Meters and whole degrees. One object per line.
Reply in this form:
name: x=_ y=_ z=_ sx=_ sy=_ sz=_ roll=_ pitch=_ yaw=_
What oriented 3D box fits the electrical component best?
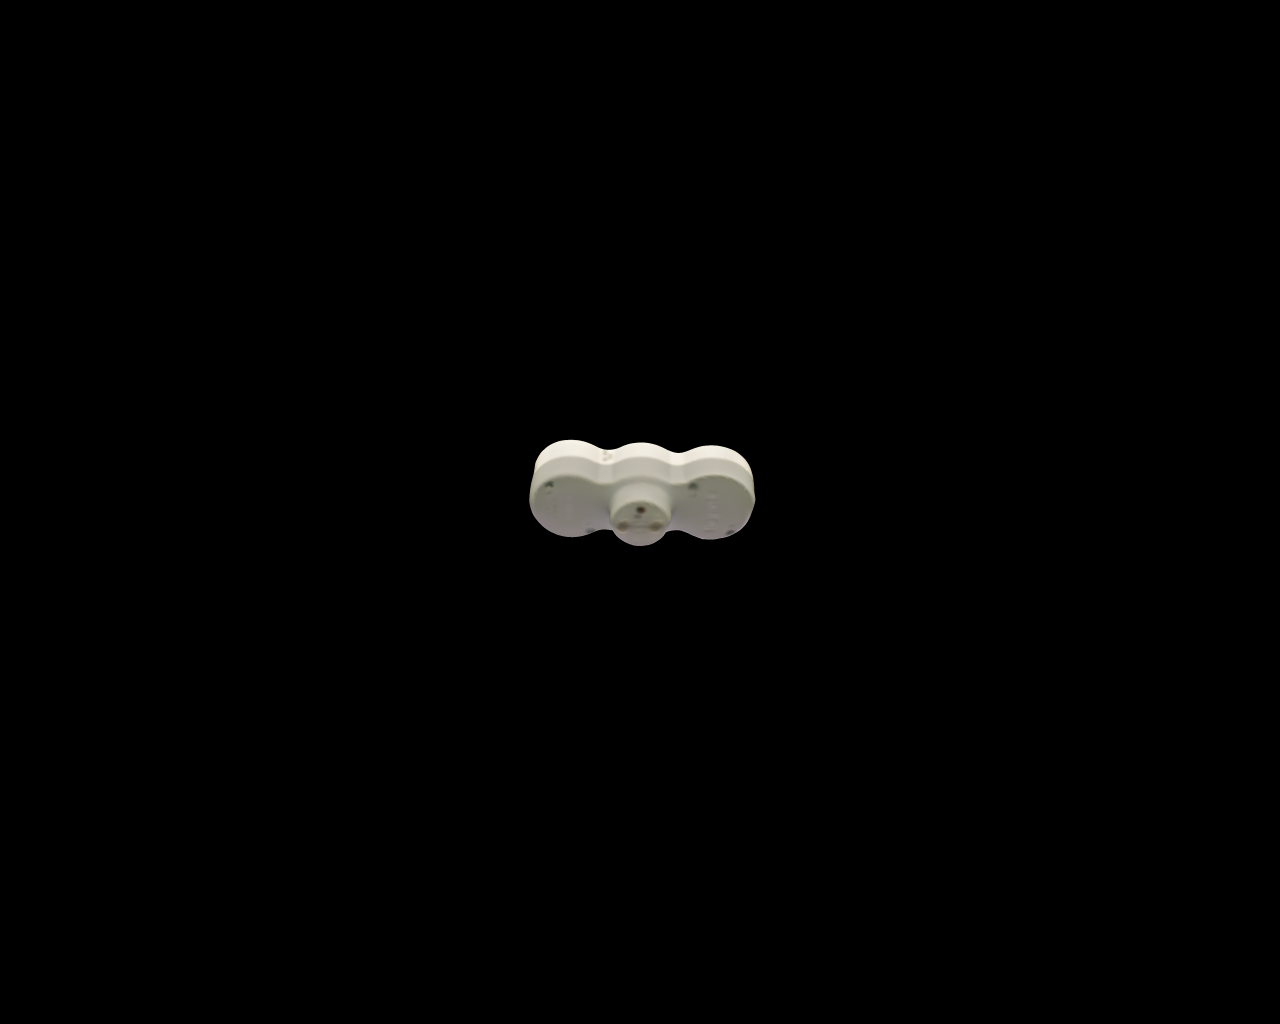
electrical component: x=0.001 y=-0.003 z=0.650 sx=0.138 sy=0.052 sz=0.074 roll=2 pitch=36 yaw=2
